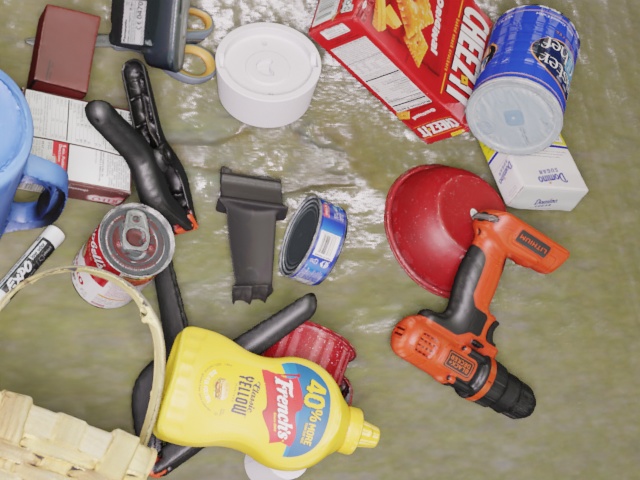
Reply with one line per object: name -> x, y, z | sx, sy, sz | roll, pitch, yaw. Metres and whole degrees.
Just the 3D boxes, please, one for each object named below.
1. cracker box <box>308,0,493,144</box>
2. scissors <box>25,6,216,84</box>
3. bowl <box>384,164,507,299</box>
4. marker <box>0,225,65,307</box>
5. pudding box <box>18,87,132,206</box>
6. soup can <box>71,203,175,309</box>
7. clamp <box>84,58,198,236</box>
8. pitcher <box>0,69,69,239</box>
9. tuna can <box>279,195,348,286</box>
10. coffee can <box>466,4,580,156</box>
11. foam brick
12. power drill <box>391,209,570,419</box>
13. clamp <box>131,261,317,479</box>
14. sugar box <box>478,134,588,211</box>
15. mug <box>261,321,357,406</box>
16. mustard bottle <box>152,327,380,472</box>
cracker box -> 0.097, -0.234, 1.174 | 0.213, 0.072, 0.164 | 37, 56, -35
scissors -> -0.187, -0.187, 1.080 | 0.201, 0.016, 0.096 | -24, 83, -32
bowl -> 0.153, -0.019, 1.167 | 0.161, 0.055, 0.162 | 10, 66, -24
marker -> -0.270, 0.035, 0.947 | 0.020, 0.020, 0.121 | 40, 58, -8
pudding box -> -0.233, -0.087, 1.004 | 0.113, 0.039, 0.090 | 11, 65, -27
soup can -> -0.178, 0.016, 0.952 | 0.068, 0.102, 0.068 | 10, 66, -24
clamp -> -0.163, -0.076, 0.990 | 0.171, 0.039, 0.120 | 68, 25, -15
pitcher -> -0.287, -0.052, 0.838 | 0.149, 0.243, 0.145 | -43, 96, -28
tuna can -> -0.007, 0.001, 1.057 | 0.033, 0.086, 0.086 | 21, 62, -21
coffee can -> 0.224, -0.176, 1.169 | 0.102, 0.103, 0.140 | 33, 49, -12
foam brick -> -0.245, -0.176, 1.014 | 0.053, 0.051, 0.078 | 12, 79, -21
power drill -> 0.184, 0.077, 1.108 | 0.184, 0.057, 0.187 | 31, 82, -23
clamp -> -0.119, 0.109, 0.963 | 0.165, 0.036, 0.210 | 25, 77, 18
sugar box -> 0.231, -0.114, 1.226 | 0.093, 0.048, 0.176 | 2, 55, -26
mug -> -0.014, 0.135, 1.004 | 0.117, 0.093, 0.081 | 39, 60, -34
mustard bottle -> -0.039, 0.144, 0.907 | 0.191, 0.058, 0.096 | 18, 69, -14
